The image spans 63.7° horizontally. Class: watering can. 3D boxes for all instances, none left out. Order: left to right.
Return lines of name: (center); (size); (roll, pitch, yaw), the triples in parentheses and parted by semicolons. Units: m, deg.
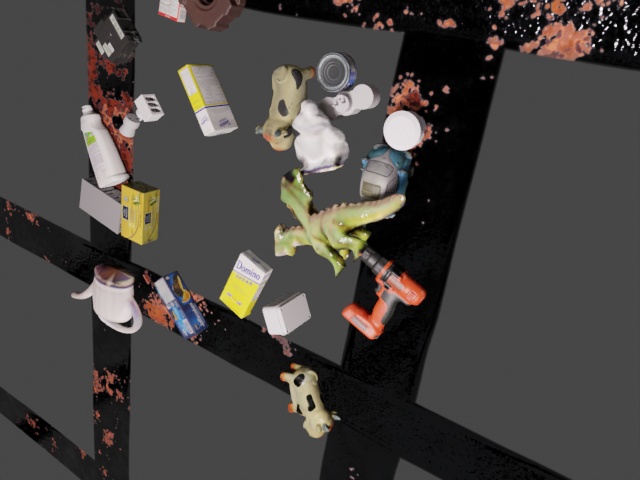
watering can: (-0.718, 0.177, 1.718); (0.350, 0.220, 0.105); (22, 24, 25)

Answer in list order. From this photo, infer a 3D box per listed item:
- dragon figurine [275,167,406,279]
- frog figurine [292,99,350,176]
dragon figurine: (0.003, -0.057, 1.132); (0.124, 0.243, 0.402); (-47, -3, -42)
frog figurine: (-0.005, -0.230, 1.140); (0.123, 0.158, 0.137); (-16, 10, -31)
